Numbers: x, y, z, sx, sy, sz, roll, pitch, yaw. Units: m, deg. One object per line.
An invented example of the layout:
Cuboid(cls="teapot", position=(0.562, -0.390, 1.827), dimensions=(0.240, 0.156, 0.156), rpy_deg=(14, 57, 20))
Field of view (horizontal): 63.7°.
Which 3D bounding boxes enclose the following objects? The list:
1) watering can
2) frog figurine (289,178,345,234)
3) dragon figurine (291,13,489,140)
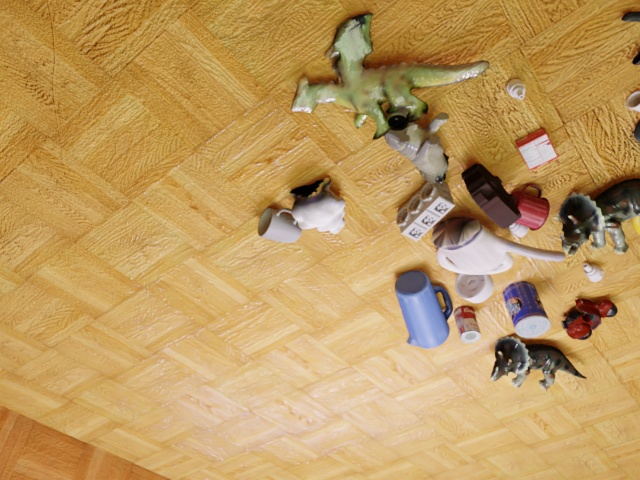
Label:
Cuboid(cls="watering can", position=(0.452, 0.019, 1.394), dimensions=(0.221, 0.106, 0.345), rpy_deg=(39, 146, -29))
Cuboid(cls="frog figurine", position=(0.004, -0.068, 1.344), dimensions=(0.137, 0.125, 0.157), rpy_deg=(-28, 116, -2))
Cuboid(cls="dragon figurine", position=(0.123, -0.363, 1.099), dimensions=(0.407, 0.125, 0.239), rpy_deg=(-26, 119, 19))
